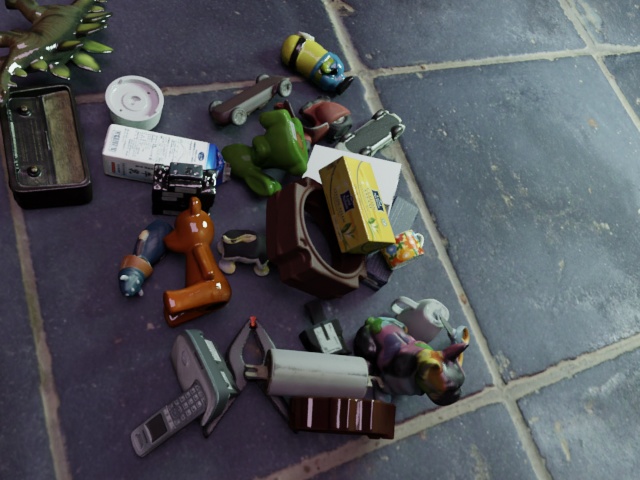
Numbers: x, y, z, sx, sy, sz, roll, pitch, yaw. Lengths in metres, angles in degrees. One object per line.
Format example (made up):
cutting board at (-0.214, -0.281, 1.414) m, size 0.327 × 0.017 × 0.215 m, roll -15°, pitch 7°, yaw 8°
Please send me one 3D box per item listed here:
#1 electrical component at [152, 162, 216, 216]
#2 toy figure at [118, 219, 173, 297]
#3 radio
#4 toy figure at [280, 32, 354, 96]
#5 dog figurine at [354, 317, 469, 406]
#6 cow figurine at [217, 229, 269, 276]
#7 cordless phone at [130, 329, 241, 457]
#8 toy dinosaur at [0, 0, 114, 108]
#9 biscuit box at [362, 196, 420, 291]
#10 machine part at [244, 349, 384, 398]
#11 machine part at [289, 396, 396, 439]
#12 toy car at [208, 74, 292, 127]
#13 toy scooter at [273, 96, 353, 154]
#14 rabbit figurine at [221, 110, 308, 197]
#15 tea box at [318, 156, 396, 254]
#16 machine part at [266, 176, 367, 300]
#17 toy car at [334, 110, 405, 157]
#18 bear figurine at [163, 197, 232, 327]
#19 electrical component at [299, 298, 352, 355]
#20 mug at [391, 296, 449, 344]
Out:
electrical component at (-0.251, -0.094, 0.994) m, size 0.115 × 0.134 × 0.058 m, roll 3°, pitch 66°, yaw -19°
toy figure at (-0.314, 0.034, 0.957) m, size 0.064 × 0.058 × 0.154 m, roll 40°, pitch 55°, yaw -22°
radio at (-0.503, -0.173, 0.983) m, size 0.131 × 0.073 × 0.229 m, roll -11°, pitch 68°, yaw -23°
toy figure at (-0.009, -0.407, 1.246) m, size 0.180 × 0.082 × 0.089 m, roll 43°, pitch 59°, yaw 2°
dog figurine at (0.162, 0.202, 0.942) m, size 0.108 × 0.219 × 0.191 m, roll -18°, pitch 74°, yaw -28°
cow figurine at (-0.105, 0.018, 1.010) m, size 0.167 × 0.098 × 0.068 m, roll 5°, pitch 58°, yaw -16°
cordless phone at (-0.238, 0.250, 0.876) m, size 0.184 × 0.088 × 0.147 m, roll -36°, pitch 60°, yaw 0°
toy dinosaur at (-0.515, -0.408, 1.058) m, size 0.199 × 0.105 × 0.471 m, roll 10°, pitch 51°, yaw -7°
biscuit box at (0.141, 0.004, 1.116) m, size 0.063 × 0.059 × 0.203 m, roll 30°, pitch 62°, yaw -2°
machine part at (-0.008, 0.229, 0.913) m, size 0.243 × 0.079 × 0.079 m, roll 7°, pitch 64°, yaw -14°
machine part at (0.036, 0.293, 0.885) m, size 0.179 × 0.179 × 0.056 m, roll 10°, pitch 68°, yaw -13°
toy car at (-0.146, -0.300, 1.158) m, size 0.089 × 0.053 × 0.202 m, roll 22°, pitch 50°, yaw 39°
toy scooter at (-0.025, -0.264, 1.180) m, size 0.184 × 0.075 × 0.135 m, roll -32°, pitch 78°, yaw -23°
rabbit figurine at (-0.113, -0.164, 1.086) m, size 0.170 × 0.121 × 0.159 m, roll -15°, pitch 91°, yaw 16°
tea box at (0.068, -0.062, 1.000) m, size 0.098 × 0.068 × 0.169 m, roll 2°, pitch 66°, yaw -52°
machine part at (-0.002, -0.003, 1.005) m, size 0.201 × 0.087 × 0.201 m, roll 27°, pitch 50°, yaw -42°
toy car at (0.113, -0.230, 1.219) m, size 0.073 × 0.056 × 0.202 m, roll 44°, pitch 60°, yaw 12°
bear figurine at (-0.233, 0.035, 0.944) m, size 0.132 × 0.120 × 0.196 m, roll -18°, pitch 76°, yaw -22°
electrical component at (0.001, 0.174, 1.000) m, size 0.075 × 0.047 × 0.119 m, roll -22°, pitch 74°, yaw -25°
mug at (0.195, 0.147, 1.041) m, size 0.109 × 0.107 × 0.081 m, roll 45°, pitch 60°, yaw 3°
